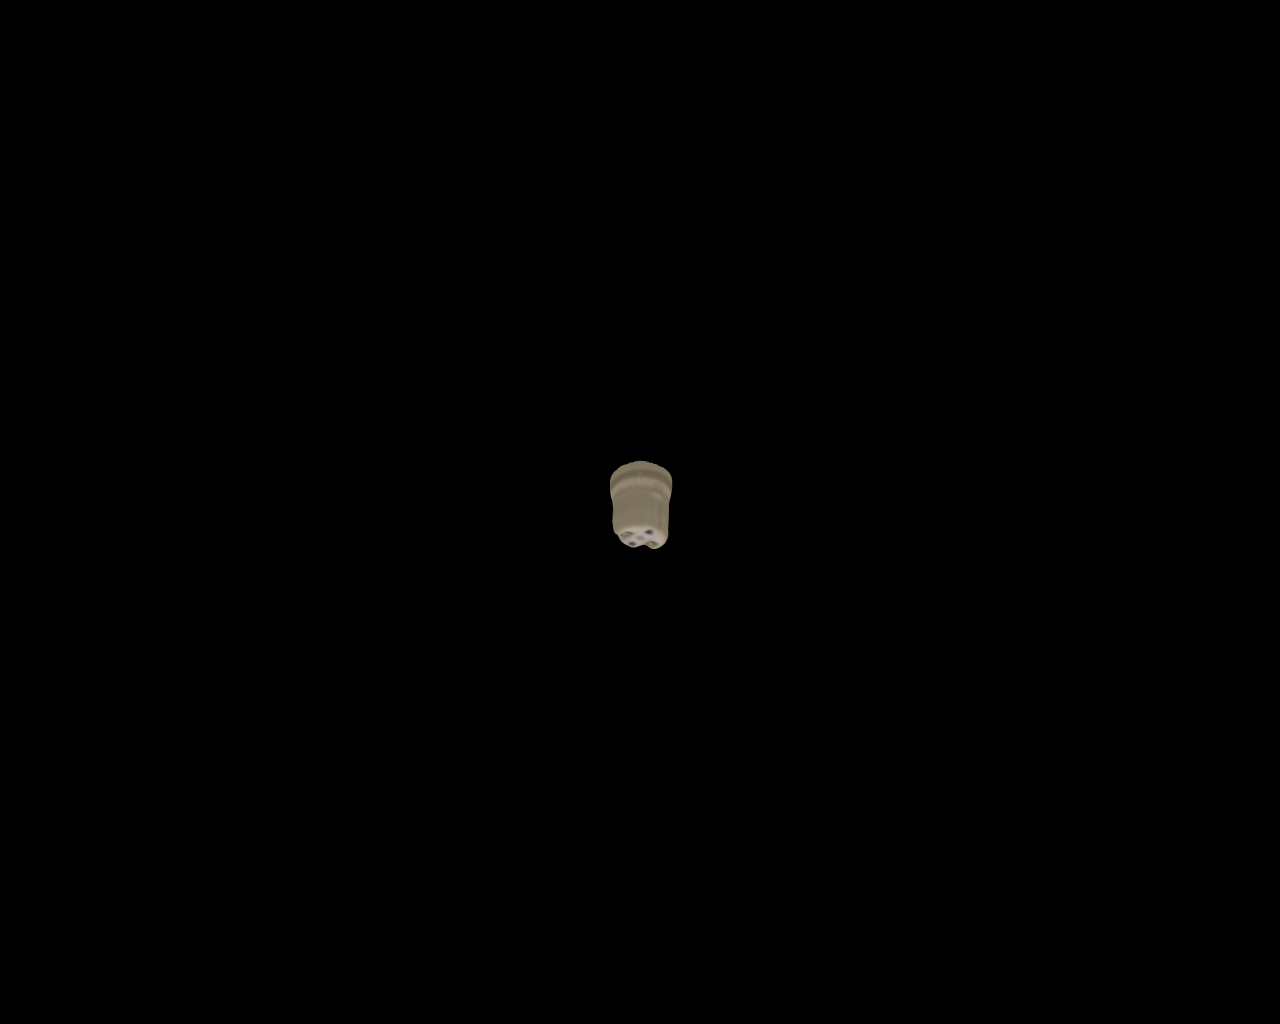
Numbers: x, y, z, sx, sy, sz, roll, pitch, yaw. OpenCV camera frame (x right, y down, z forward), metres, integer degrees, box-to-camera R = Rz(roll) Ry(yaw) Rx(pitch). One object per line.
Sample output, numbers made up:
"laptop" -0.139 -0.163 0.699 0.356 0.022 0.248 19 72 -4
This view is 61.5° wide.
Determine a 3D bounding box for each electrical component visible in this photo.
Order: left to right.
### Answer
"electrical component" 0.001 -0.003 0.650 0.040 0.046 0.040 0 -34 0
